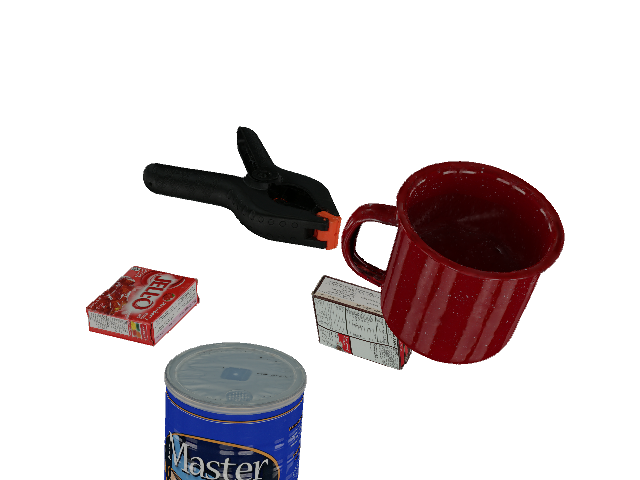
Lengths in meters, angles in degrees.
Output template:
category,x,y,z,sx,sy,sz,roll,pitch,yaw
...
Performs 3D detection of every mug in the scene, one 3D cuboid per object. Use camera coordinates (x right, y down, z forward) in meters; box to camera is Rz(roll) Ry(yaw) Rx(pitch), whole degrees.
category,x,y,z,sx,sy,sz,roll,pitch,yaw
mug,0.068,0.013,0.603,0.117,0.082,0.093,13,43,1

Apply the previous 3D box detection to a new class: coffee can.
category,x,y,z,sx,sy,sz,roll,pitch,yaw
coffee can,-0.066,0.160,0.793,0.103,0.140,0.103,4,19,-1

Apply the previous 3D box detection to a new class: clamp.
category,x,y,z,sx,sy,sz,roll,pitch,yaw
clamp,-0.059,-0.038,0.864,0.120,0.039,0.172,-26,42,-30

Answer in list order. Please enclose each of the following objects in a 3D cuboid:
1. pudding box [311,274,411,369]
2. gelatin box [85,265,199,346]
category,x,y,z,sx,sy,sz,roll,pitch,yaw
pudding box,0.049,0.095,1.243,0.114,0.090,0.039,15,47,22
gelatin box,-0.169,0.061,1.023,0.073,0.030,0.089,11,31,22
